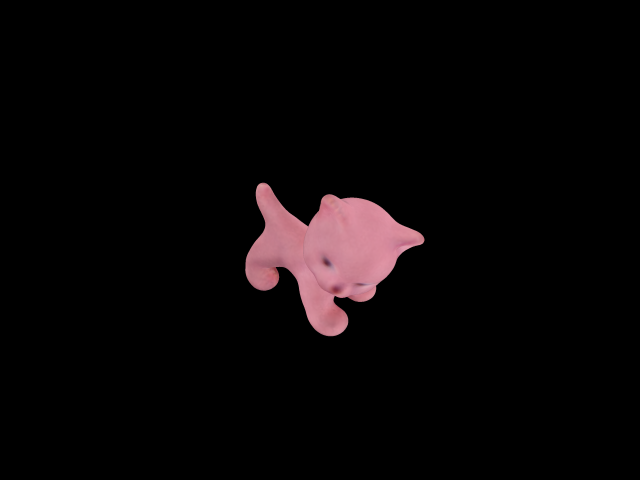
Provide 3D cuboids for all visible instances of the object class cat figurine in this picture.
[{"bbox_3d":[0.004,0.001,0.400,0.127,0.118,0.067,30,54,25],"label":"cat figurine"}]
